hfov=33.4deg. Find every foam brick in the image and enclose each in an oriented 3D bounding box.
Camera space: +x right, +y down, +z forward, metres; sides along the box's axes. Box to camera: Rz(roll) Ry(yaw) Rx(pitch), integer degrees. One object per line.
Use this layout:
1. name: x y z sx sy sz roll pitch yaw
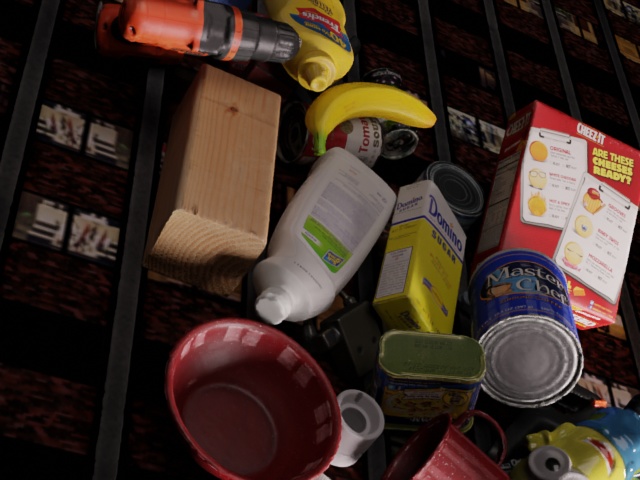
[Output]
1. foam brick: -0.062 -0.165 1.158 0.051 0.078 0.053 30 42 -14

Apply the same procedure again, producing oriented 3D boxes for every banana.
1. banana: 0.047 -0.137 1.141 0.197 0.037 0.069 -19 90 -42

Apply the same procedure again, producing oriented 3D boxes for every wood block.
1. wood block: -0.100 -0.061 1.027 0.090 0.090 0.206 21 44 -18

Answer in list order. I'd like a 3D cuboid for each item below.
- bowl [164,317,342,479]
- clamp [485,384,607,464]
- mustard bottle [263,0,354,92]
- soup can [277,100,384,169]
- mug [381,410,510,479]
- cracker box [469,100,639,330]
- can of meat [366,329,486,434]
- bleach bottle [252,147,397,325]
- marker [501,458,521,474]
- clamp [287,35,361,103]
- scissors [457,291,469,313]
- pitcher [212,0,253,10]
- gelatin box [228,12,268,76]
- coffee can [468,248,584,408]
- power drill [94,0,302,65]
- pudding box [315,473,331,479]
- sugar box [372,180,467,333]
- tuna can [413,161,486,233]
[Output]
1. bowl: -0.064 0.146 0.891 0.162 0.055 0.162 19 44 -20
2. clamp: 0.205 0.157 1.087 0.209 0.036 0.165 6 43 -36
3. mustard bottle: -0.011 -0.216 1.136 0.096 0.058 0.191 27 32 -26
4. soup can: 0.010 -0.111 1.168 0.102 0.069 0.068 6 50 -33
5. mug: 0.119 0.204 0.936 0.081 0.093 0.117 42 72 -4
6. cracker box: 0.272 -0.026 1.216 0.164 0.072 0.213 23 70 -17
7. can of meat: 0.096 0.129 0.974 0.102 0.084 0.057 4 47 -1
8. bleach bottle: -0.007 0.001 1.035 0.102 0.068 0.250 39 35 0
9. marker: 0.194 0.221 1.036 0.120 0.020 0.020 3 52 -33
10. clamp: -0.017 -0.200 1.253 0.120 0.039 0.171 14 46 -3
11. scissors: 0.174 0.063 1.166 0.202 0.016 0.096 43 40 5
12. pitcher: -0.107 -0.346 1.162 0.149 0.243 0.145 28 39 -12
13. gelatin box: -0.058 -0.217 1.216 0.073 0.030 0.089 14 51 5
14. coffee can: 0.199 0.083 1.048 0.102 0.103 0.140 31 25 -8
15. power drill: -0.135 -0.208 1.072 0.184 0.188 0.057 6 92 -31
16. pudding box: 0.014 0.253 0.864 0.113 0.039 0.090 39 39 -1
17. sugar box: 0.105 0.029 1.078 0.093 0.048 0.176 55 36 -32
18. tuna can: 0.150 -0.050 1.238 0.086 0.034 0.086 19 44 -20
